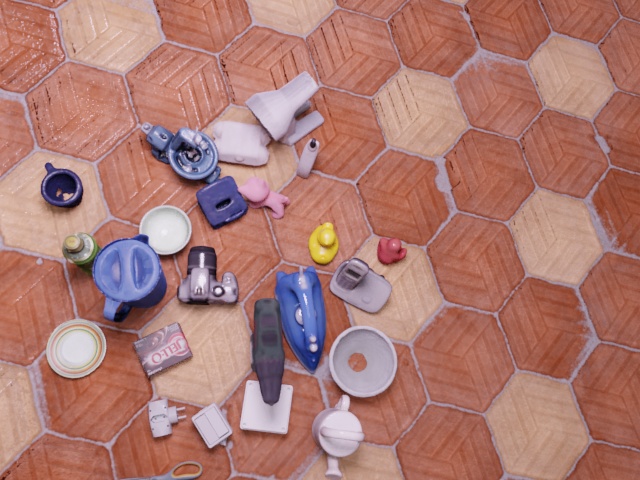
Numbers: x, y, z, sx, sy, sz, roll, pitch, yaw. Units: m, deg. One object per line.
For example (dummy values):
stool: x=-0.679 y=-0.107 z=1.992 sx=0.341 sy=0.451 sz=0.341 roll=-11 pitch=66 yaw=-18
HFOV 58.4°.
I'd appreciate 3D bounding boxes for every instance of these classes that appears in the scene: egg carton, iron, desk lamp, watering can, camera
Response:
egg carton: x=-0.203 y=-0.247 z=1.469 sx=0.150 sy=0.069 sz=0.107 roll=6 pitch=76 yaw=-7
iron: x=-0.032 y=0.186 z=1.355 sx=0.119 sy=0.141 sz=0.258 roll=-10 pitch=78 yaw=-11
desk lamp: x=-0.084 y=-0.324 z=1.432 sx=0.203 sy=0.213 sz=0.118 roll=-38 pitch=84 yaw=-15
watering can: x=0.045 y=0.440 z=1.279 sx=0.101 sy=0.194 sz=0.173 roll=-9 pitch=78 yaw=-10
camera: x=-0.265 y=0.084 z=1.364 sx=0.143 sy=0.100 sz=0.137 roll=1 pitch=76 yaw=-8

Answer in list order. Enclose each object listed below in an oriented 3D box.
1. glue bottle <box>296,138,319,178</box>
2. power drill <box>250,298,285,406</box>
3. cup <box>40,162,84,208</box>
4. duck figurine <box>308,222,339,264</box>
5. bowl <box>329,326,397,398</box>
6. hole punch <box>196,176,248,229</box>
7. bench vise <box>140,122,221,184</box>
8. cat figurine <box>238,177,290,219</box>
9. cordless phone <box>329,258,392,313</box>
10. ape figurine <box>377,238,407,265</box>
glue bottle: x=-0.025 y=-0.217 z=1.436 sx=0.037 sy=0.173 sz=0.078 roll=21 pitch=74 yaw=-3
power drill: x=-0.117 y=0.252 z=1.291 sx=0.076 sy=0.208 sz=0.229 roll=-2 pitch=77 yaw=-9
cup: x=-0.611 y=-0.123 z=1.364 sx=0.092 sy=0.095 sz=0.118 roll=-33 pitch=83 yaw=-14
duck figurine: x=0.013 y=0.005 z=1.434 sx=0.077 sy=0.086 sz=0.104 roll=10 pitch=75 yaw=-6
bowl: x=0.098 y=0.293 z=1.384 sx=0.167 sy=0.074 sz=0.167 roll=2 pitch=76 yaw=-8
hole punch: x=-0.240 y=-0.093 z=1.416 sx=0.109 sy=0.091 sz=0.101 roll=-30 pitch=83 yaw=-14
bench vise: x=-0.339 y=-0.219 z=1.364 sx=0.207 sy=0.219 sz=0.121 roll=13 pitch=75 yaw=-5
cat figurine: x=-0.137 y=-0.114 z=1.423 sx=0.128 sy=0.117 sz=0.067 roll=21 pitch=74 yaw=-3
cordless phone: x=0.108 y=0.102 z=1.374 sx=0.147 sy=0.185 sz=0.094 roll=26 pitch=74 yaw=-2
ape figurine: x=0.183 y=0.022 z=1.453 sx=0.076 sy=0.092 sz=0.078 roll=-42 pitch=86 yaw=-15
